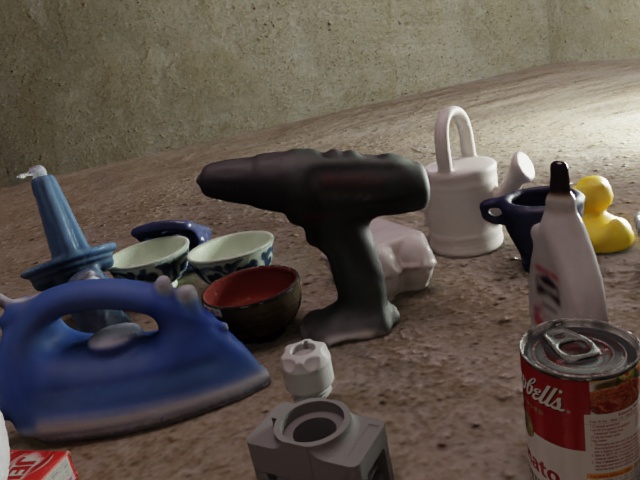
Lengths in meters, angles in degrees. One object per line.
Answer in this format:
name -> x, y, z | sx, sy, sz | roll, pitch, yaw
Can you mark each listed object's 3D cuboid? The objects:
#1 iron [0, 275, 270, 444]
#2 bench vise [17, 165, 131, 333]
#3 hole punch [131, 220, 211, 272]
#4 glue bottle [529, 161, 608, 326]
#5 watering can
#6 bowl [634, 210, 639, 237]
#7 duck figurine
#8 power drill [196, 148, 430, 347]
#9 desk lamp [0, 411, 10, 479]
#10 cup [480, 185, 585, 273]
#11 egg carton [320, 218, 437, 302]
iron -> -0.187, 0.094, 0.544 | 0.258, 0.141, 0.118 | -10, 18, 4
bench vise -> -0.304, 0.013, 0.725 | 0.206, 0.220, 0.122 | 5, 24, 39
hole punch -> -0.237, 0.001, 0.929 | 0.108, 0.091, 0.101 | -7, 19, 10
glue bottle -> 0.212, 0.015, 0.500 | 0.037, 0.173, 0.078 | -15, 19, -13
watering can -> 0.195, -0.084, 0.769 | 0.172, 0.194, 0.101 | -5, 19, 18
bowl -> 0.406, 0.007, 0.569 | 0.167, 0.075, 0.167 | -10, 18, 4
duck figurine -> 0.345, -0.037, 0.717 | 0.077, 0.086, 0.104 | -12, 18, -2
power drill -> 0.006, 0.002, 0.600 | 0.229, 0.209, 0.075 | -12, 18, -3
desk lamp -> -0.191, 0.166, 0.217 | 0.118, 0.214, 0.203 | -14, 19, -9
cup -> 0.247, -0.007, 0.671 | 0.117, 0.095, 0.092 | 2, 22, 34
egg carton -> 0.072, 0.023, 0.723 | 0.107, 0.069, 0.150 | -19, 20, -23
